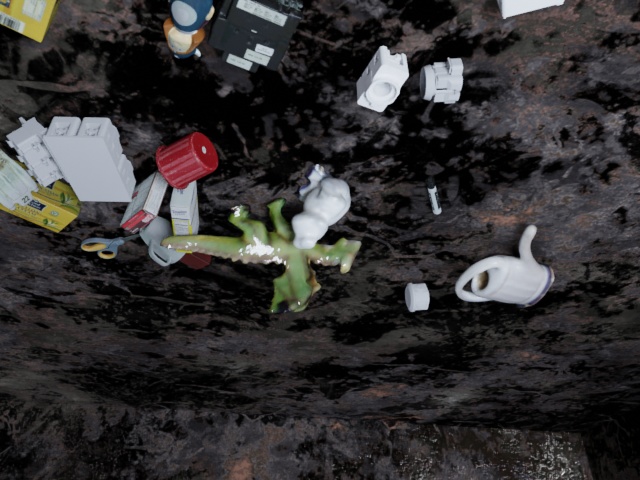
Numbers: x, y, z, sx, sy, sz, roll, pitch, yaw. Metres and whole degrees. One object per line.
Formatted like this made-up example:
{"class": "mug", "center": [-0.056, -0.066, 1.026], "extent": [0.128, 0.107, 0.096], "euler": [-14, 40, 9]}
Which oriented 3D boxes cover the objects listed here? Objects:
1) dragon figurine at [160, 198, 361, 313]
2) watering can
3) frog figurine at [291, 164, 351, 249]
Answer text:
{"class": "dragon figurine", "center": [-0.103, 0.046, 1.091], "extent": [0.413, 0.247, 0.119], "euler": [-15, -34, -24]}
{"class": "watering can", "center": [0.496, 0.081, 1.305], "extent": [0.224, 0.106, 0.340], "euler": [12, -36, -18]}
{"class": "frog figurine", "center": [0.003, -0.053, 1.059], "extent": [0.122, 0.163, 0.135], "euler": [23, -40, -31]}
